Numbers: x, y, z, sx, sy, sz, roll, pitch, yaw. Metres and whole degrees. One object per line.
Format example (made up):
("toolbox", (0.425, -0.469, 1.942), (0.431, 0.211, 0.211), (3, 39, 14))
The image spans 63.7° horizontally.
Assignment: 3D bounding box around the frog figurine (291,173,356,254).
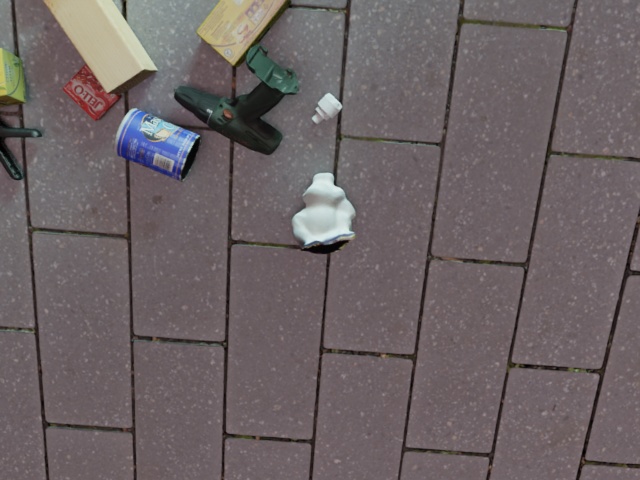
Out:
("frog figurine", (0.003, -0.055, 1.088), (0.137, 0.121, 0.162), (-18, 69, 14))
